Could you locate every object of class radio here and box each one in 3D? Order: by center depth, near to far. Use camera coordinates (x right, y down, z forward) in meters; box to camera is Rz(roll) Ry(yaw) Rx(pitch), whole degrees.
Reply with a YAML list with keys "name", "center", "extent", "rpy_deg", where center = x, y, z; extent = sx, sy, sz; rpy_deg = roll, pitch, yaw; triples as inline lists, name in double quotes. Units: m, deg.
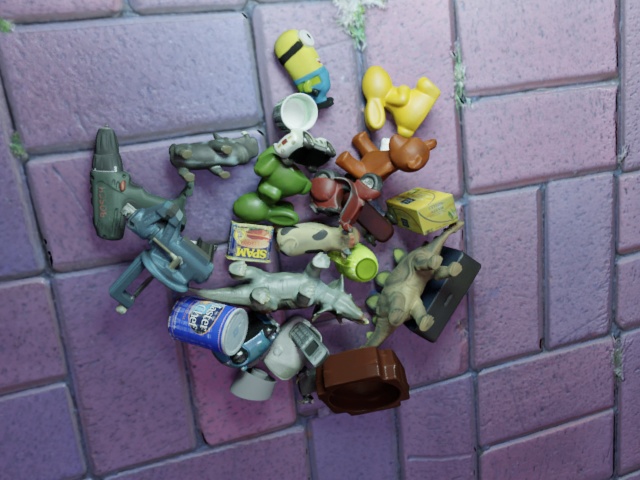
- name: "radio"
  center: [0.289, 0.128, 1.345]
  extent: [0.073, 0.131, 0.229]
  rpy_deg: [33, 89, -21]

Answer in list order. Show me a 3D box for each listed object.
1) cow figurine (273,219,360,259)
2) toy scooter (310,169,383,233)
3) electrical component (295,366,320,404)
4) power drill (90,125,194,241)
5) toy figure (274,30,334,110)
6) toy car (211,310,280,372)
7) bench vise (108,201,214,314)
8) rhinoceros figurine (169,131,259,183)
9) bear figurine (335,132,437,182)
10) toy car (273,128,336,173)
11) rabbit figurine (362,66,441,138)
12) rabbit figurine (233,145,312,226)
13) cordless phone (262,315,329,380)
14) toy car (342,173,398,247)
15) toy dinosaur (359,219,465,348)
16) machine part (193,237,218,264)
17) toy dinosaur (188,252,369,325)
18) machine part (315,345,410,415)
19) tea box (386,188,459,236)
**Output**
- name: "cow figurine"
  center: [-0.003, -0.004, 1.230]
  extent: [0.195, 0.127, 0.085]
  rpy_deg: [-5, 105, -14]
- name: "toy scooter"
  center: [0.044, -0.084, 1.181]
  extent: [0.075, 0.184, 0.135]
  rpy_deg: [31, 71, -53]
- name: "electrical component"
  center: [-0.027, 0.360, 1.337]
  extent: [0.078, 0.045, 0.102]
  rpy_deg: [-6, 103, -15]
- name: "power drill"
  center: [-0.370, -0.105, 1.118]
  extent: [0.207, 0.086, 0.231]
  rpy_deg: [8, 100, -23]
- name: "toy figure"
  center: [-0.032, -0.369, 1.173]
  extent: [0.089, 0.082, 0.180]
  rpy_deg: [-29, 110, -13]
- name: "toy car"
  center: [-0.168, 0.241, 1.248]
  extent: [0.162, 0.109, 0.102]
  rpy_deg: [-32, 136, -22]
- name: "bench vise"
  center: [-0.346, 0.046, 1.081]
  extent: [0.240, 0.129, 0.223]
  rpy_deg: [-46, 117, 6]
- name: "rhinoceros figurine"
  center: [-0.220, -0.179, 1.136]
  extent: [0.190, 0.112, 0.073]
  rpy_deg: [-13, 120, -21]
- name: "bear figurine"
  center: [0.148, -0.189, 1.186]
  extent: [0.132, 0.196, 0.120]
  rpy_deg: [45, 60, -14]
- name: "toy car"
  center: [-0.029, -0.193, 1.163]
  extent: [0.073, 0.201, 0.056]
  rpy_deg: [-36, 76, 20]
- name: "rabbit figurine"
  center: [0.166, -0.322, 1.244]
  extent: [0.173, 0.122, 0.162]
  rpy_deg: [37, 98, -7]
- name: "rabbit figurine"
  center: [-0.113, -0.102, 1.200]
  extent: [0.170, 0.121, 0.159]
  rpy_deg: [-43, 117, 14]
- name: "cordless phone"
  center: [-0.048, 0.270, 1.239]
  extent: [0.146, 0.184, 0.088]
  rpy_deg: [-47, 115, -4]
- name: "toy car"
  center: [0.096, -0.073, 1.282]
  extent: [0.202, 0.053, 0.089]
  rpy_deg: [42, 94, -9]
- name: "toy dinosaur"
  center: [0.192, 0.140, 1.280]
  extent: [0.105, 0.199, 0.471]
  rpy_deg: [32, 96, -20]
- name: "machine part"
  center: [-0.299, 0.024, 1.175]
  extent: [0.139, 0.084, 0.039]
  rpy_deg: [14, 139, -10]
- name: "toy dinosaur"
  center: [-0.092, 0.121, 1.225]
  extent: [0.405, 0.192, 0.131]
  rpy_deg: [2, 60, 0]
- name: "machine part"
  center: [0.103, 0.339, 1.293]
  extent: [0.202, 0.087, 0.200]
  rpy_deg: [-18, 139, 13]
- name: "tea box"
  center: [0.238, -0.071, 1.270]
  extent: [0.098, 0.170, 0.068]
  rpy_deg: [-23, 108, -14]
